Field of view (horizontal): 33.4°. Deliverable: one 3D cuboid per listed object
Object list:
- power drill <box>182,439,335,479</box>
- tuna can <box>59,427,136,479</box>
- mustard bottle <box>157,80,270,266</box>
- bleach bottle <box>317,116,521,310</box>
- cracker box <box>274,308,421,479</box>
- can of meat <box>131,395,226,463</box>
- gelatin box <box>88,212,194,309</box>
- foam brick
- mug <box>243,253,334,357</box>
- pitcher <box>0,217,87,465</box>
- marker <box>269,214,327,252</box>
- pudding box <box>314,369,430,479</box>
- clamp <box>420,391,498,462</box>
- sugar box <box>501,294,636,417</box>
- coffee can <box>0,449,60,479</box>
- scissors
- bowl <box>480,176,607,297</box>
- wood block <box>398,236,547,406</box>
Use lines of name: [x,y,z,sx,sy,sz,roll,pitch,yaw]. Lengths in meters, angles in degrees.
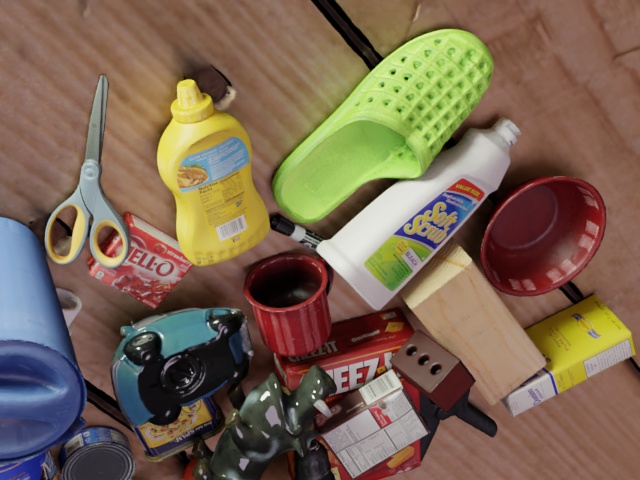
power drill: [-0.069,0.308,1.278,0.188,0.057,0.184,3,120,16]
tuna can: [-0.260,0.259,1.241,0.086,0.034,0.086,-10,124,-15]
mustard bottle: [-0.112,-0.072,1.072,0.096,0.058,0.191,-25,127,-20]
bleach bottle: [0.118,-0.042,1.168,0.251,0.068,0.102,-45,132,-1]
cracker box: [0.037,0.204,1.297,0.164,0.072,0.214,-13,124,-13]
can of meat: [-0.170,0.193,1.220,0.102,0.057,0.084,-25,124,-6]
gelatin box: [-0.187,0.023,1.122,0.089,0.030,0.073,33,105,-34]
foam brick: [0.128,0.148,1.211,0.053,0.078,0.051,-47,132,-8]
mug: [-0.025,0.067,1.186,0.117,0.093,0.081,-45,141,-34]
pitcher: [-0.303,0.074,0.977,0.144,0.243,0.149,-10,124,-15]
marker: [-0.008,0.001,1.184,0.121,0.020,0.020,27,108,-32]
pudding box: [0.061,0.217,1.247,0.113,0.039,0.090,-30,125,1]
clamp: [0.150,0.219,1.372,0.120,0.039,0.171,-29,123,1]
sugar box: [0.295,0.144,1.345,0.176,0.093,0.048,-25,125,-5]
coffee can: [-0.340,0.259,1.168,0.102,0.103,0.140,-14,125,-13]
scissors: [-0.211,-0.054,1.055,0.096,0.016,0.202,27,111,-4]
bowl: [0.251,-0.014,1.251,0.162,0.055,0.162,-10,124,-15]
wood block: [0.173,0.091,1.266,0.090,0.091,0.206,-38,126,3]
